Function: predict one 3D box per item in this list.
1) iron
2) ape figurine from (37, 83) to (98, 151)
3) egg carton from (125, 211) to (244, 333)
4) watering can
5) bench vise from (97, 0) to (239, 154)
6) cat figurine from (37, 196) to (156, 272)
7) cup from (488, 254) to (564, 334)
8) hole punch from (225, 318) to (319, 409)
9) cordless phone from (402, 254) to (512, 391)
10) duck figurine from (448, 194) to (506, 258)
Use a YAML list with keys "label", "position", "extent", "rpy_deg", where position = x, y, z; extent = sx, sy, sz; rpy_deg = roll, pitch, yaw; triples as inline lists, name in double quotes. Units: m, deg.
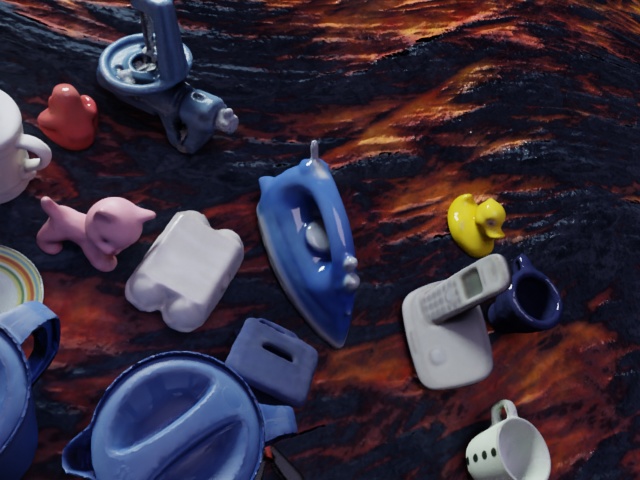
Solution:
- label: "iron"
  position: [0.007, 0.003, 0.756]
  extent: [0.119, 0.141, 0.258]
  rpy_deg: [-11, 68, -26]
- label: "ape figurine"
  position: [-0.326, -0.166, 0.743]
  extent: [0.078, 0.092, 0.076]
  rpy_deg: [-16, 70, -27]
- label: "egg carton"
  position: [-0.164, 0.037, 0.713]
  extent: [0.107, 0.069, 0.150]
  rpy_deg: [29, 57, -5]
- label: "watering can"
  position: [-0.393, -0.127, 0.635]
  extent: [0.173, 0.194, 0.101]
  rpy_deg: [-1, 64, -22]
- label: "bench vise"
  position: [-0.191, -0.232, 0.755]
  extent: [0.208, 0.219, 0.121]
  rpy_deg: [19, 58, -11]
- label: "cat figurine"
  position: [-0.265, -0.020, 0.675]
  extent: [0.128, 0.117, 0.067]
  rpy_deg: [18, 58, -12]
- label: "cup"
  position: [0.291, 0.089, 0.849]
  extent: [0.092, 0.095, 0.117]
  rpy_deg: [4, 62, -19]
- label: "hole punch"
  position: [-0.060, 0.147, 0.683]
  extent: [0.109, 0.091, 0.101]
  rpy_deg: [28, 57, -6]
- label: "cordless phone"
  position: [0.191, 0.108, 0.746]
  extent: [0.094, 0.185, 0.147]
  rpy_deg: [-3, 65, -22]
- label: "duck figurine"
  position: [0.255, -0.034, 0.906]
  extent: [0.078, 0.086, 0.104]
  rpy_deg: [-11, 68, -26]
